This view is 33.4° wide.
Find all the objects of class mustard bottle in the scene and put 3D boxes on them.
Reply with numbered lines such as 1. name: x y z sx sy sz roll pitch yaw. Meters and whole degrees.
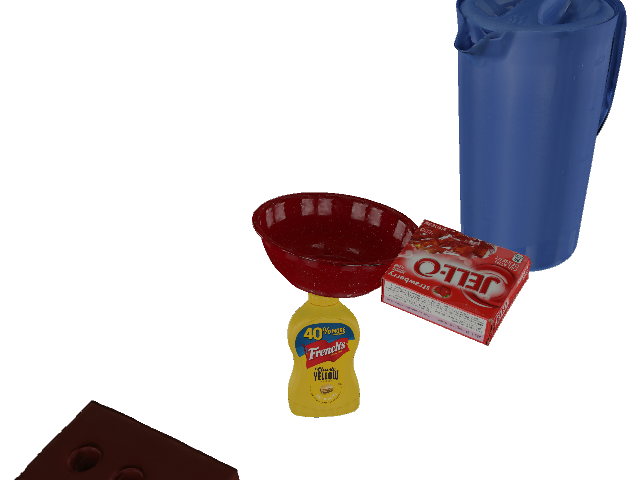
1. mustard bottle: 0.004 0.138 1.421 0.096 0.192 0.058 -2 18 -6

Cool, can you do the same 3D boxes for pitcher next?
1. pitcher: 0.192 -0.102 0.948 0.149 0.243 0.145 3 32 8

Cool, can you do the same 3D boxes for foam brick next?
1. foam brick: -0.075 0.112 0.433 0.078 0.051 0.052 19 44 24

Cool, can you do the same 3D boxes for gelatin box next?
1. gelatin box: 0.099 0.029 0.785 0.089 0.030 0.073 21 48 21

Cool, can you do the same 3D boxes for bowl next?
1. bowl: 0.013 0.010 1.012 0.162 0.055 0.162 6 24 -3
